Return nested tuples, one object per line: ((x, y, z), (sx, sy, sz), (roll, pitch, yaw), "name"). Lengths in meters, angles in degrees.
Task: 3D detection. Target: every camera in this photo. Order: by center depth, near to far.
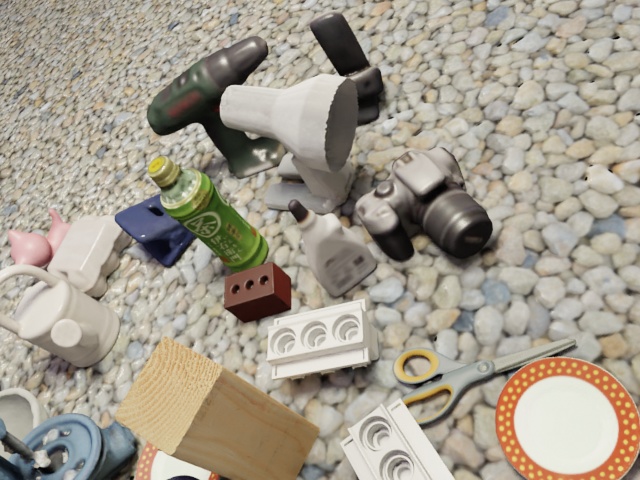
((0.132, -0.036, 0.703), (0.143, 0.101, 0.136), (-38, 48, 1), "camera")

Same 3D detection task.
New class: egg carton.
((-0.390, 0.025, 0.973), (0.107, 0.070, 0.150), (0, 59, 29), "egg carton")

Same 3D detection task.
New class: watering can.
((-0.390, 0.106, 0.833), (0.172, 0.195, 0.101), (1, 59, 30), "watering can")

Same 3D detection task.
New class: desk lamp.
((-0.028, -0.129, 0.782), (0.202, 0.214, 0.118), (5, 62, 32), "desk lamp")

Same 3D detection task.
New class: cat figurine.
((-0.485, 0.006, 1.007), (0.067, 0.118, 0.128), (8, 63, 33), "cat figurine")

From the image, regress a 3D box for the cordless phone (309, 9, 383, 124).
((0.008, -0.259, 0.871), (0.147, 0.186, 0.094), (-19, 51, 17), "cordless phone")

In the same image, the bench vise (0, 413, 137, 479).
((-0.346, 0.287, 0.666), (0.121, 0.220, 0.207), (16, 67, 36), "bench vise")

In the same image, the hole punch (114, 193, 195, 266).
((-0.261, -0.031, 0.926), (0.108, 0.091, 0.101), (31, 77, 40), "hole punch")

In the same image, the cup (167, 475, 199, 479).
((-0.127, 0.318, 0.606), (0.091, 0.095, 0.117), (-30, 49, 8), "cup")

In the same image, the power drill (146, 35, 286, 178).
((-0.140, -0.197, 0.895), (0.229, 0.209, 0.075), (-18, 52, 18), "power drill")

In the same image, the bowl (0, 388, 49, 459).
((-0.435, 0.299, 0.804), (0.167, 0.075, 0.167), (-15, 53, 20), "bowl")

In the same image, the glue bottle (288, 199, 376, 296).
((0.006, 0.002, 0.698), (0.078, 0.174, 0.037), (-37, 48, 2), "glue bottle")
